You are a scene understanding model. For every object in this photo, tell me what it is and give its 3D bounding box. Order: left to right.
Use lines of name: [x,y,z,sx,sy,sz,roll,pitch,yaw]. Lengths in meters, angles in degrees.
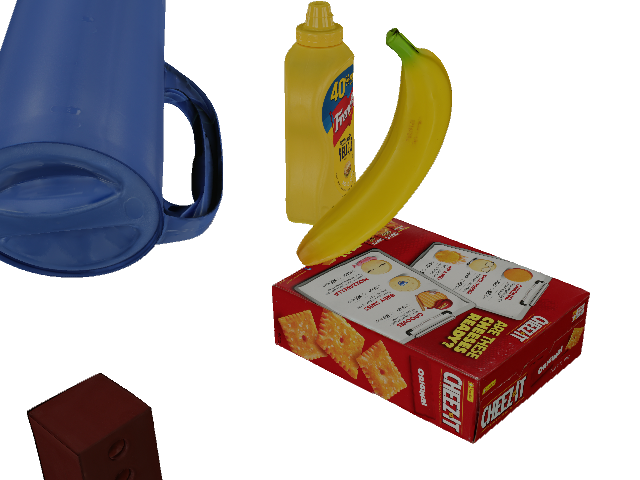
pitcher: [-0.160,-0.102,0.757,0.145,0.243,0.149,-18,-42,19]
foam brick: [-0.129,0.127,0.620,0.051,0.078,0.052,25,41,39]
mustard bottle: [0.000,-0.116,0.951,0.058,0.192,0.096,10,28,21]
banana: [0.043,-0.057,0.732,0.069,0.198,0.037,12,36,-14]
cracker box: [0.090,0.068,0.902,0.214,0.072,0.163,23,37,37]
